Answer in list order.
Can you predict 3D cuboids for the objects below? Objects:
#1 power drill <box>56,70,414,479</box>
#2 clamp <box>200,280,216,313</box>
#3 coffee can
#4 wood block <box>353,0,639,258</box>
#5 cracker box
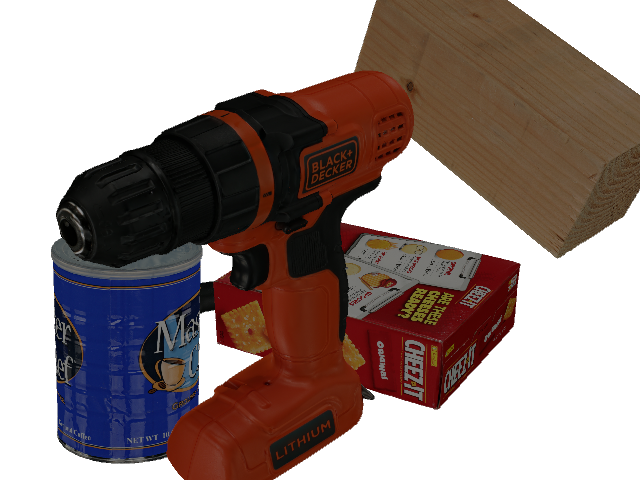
[{"bbox_3d":[-0.033,0.026,0.486,0.184,0.188,0.057,-24,41,-38],"label":"power drill"},{"bbox_3d":[-0.154,0.049,1.028,0.165,0.036,0.209,26,35,25],"label":"clamp"},{"bbox_3d":[-0.136,0.070,0.753,0.103,0.140,0.103,2,17,-1],"label":"coffee can"},{"bbox_3d":[0.130,-0.096,0.755,0.090,0.091,0.206,-27,59,-37],"label":"wood block"},{"bbox_3d":[0.041,0.056,0.919,0.214,0.072,0.163,14,28,28],"label":"cracker box"}]
